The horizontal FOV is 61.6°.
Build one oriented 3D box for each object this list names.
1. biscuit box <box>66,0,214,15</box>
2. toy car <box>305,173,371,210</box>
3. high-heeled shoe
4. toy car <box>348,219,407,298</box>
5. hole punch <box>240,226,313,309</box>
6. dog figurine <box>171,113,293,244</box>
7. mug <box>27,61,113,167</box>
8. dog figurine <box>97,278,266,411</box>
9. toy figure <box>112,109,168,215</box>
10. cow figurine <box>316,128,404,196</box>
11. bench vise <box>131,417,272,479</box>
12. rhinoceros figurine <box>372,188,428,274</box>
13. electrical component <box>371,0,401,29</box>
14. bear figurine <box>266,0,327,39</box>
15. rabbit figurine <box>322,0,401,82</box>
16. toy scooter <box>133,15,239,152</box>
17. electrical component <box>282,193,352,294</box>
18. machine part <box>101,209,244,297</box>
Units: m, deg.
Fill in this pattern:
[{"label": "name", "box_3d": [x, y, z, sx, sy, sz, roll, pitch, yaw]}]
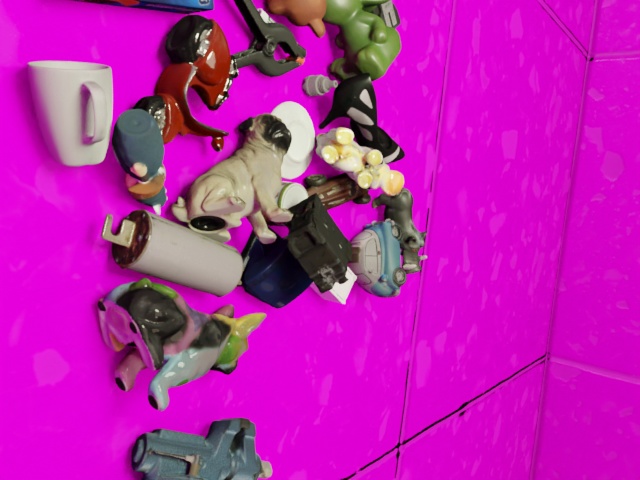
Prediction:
[{"label": "biscuit box", "box_3d": [-0.218, -0.304, 0.623, 0.202, 0.063, 0.059, -20, 114, -48]}, {"label": "toy car", "box_3d": [0.040, -0.094, 1.010, 0.202, 0.053, 0.089, -27, 121, -47]}, {"label": "high-heeled shoe", "box_3d": [0.111, -0.221, 0.987, 0.248, 0.145, 0.086, 10, 55, -41]}, {"label": "toy car", "box_3d": [0.106, 0.038, 1.083, 0.103, 0.109, 0.161, 1, 88, -35]}, {"label": "hole punch", "box_3d": [-0.067, 0.048, 0.874, 0.142, 0.092, 0.116, 44, 67, -51]}, {"label": "dog figurine", "box_3d": [-0.125, -0.103, 0.782, 0.172, 0.121, 0.190, 9, 62, -32]}, {"label": "mug", "box_3d": [-0.258, -0.133, 0.580, 0.081, 0.110, 0.107, -24, 128, -47]}, {"label": "dog figurine", "box_3d": [-0.175, 0.118, 0.738, 0.219, 0.109, 0.191, -28, 116, -51]}, {"label": "toy figure", "box_3d": [-0.214, -0.090, 0.651, 0.154, 0.058, 0.064, 107, 9, -56]}, {"label": "cow figurine", "box_3d": [0.068, -0.134, 0.955, 0.167, 0.098, 0.068, 32, 92, -22]}, {"label": "bench vise", "box_3d": [-0.173, 0.372, 0.762, 0.223, 0.129, 0.240, 33, 54, -42]}, {"label": "rhinoceros figurine", "box_3d": [0.178, -0.021, 1.152, 0.073, 0.112, 0.190, -25, 109, -49]}, {"label": "electrical component", "box_3d": [0.118, -0.418, 1.043, 0.075, 0.048, 0.119, -45, 129, -36]}, {"label": "bear figurine", "box_3d": [-0.060, -0.384, 0.789, 0.195, 0.132, 0.120, 79, -5, -69]}, {"label": "rabbit figurine", "box_3d": [0.065, -0.375, 0.922, 0.159, 0.121, 0.170, -50, 116, -10]}, {"label": "toy scooter", "box_3d": [-0.159, -0.191, 0.712, 0.135, 0.075, 0.184, 34, 76, -48]}, {"label": "electrical component", "box_3d": [-0.002, -0.003, 0.828, 0.114, 0.058, 0.134, 56, 19, -25]}, {"label": "machine part", "box_3d": [-0.186, 0.022, 0.722, 0.243, 0.079, 0.079, 28, 76, -52]}]
